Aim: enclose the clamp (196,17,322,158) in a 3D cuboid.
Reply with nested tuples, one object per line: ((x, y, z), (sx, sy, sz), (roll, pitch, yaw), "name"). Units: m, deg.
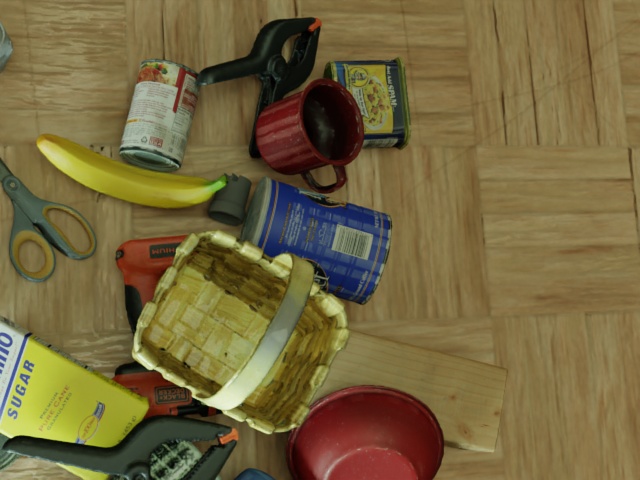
((-0.061, -0.189, 1.161), (0.120, 0.039, 0.171), (46, 64, -43), "clamp")

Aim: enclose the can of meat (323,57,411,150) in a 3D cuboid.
((0.051, -0.151, 1.192), (0.083, 0.057, 0.102), (-3, 81, -13), "can of meat")

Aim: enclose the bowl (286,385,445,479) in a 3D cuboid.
((0.048, 0.225, 1.056), (0.162, 0.055, 0.162), (-1, 117, -3), "bowl")

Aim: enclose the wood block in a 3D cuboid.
((0.080, 0.157, 1.124), (0.206, 0.091, 0.090), (15, 77, -11), "wood block")

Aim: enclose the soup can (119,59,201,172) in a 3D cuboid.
((-0.168, -0.130, 1.126), (0.068, 0.069, 0.102), (14, 77, -11), "soup can")

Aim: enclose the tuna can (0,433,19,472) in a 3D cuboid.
((-0.330, 0.188, 1.044), (0.086, 0.034, 0.086), (3, 79, -14), "tuna can")

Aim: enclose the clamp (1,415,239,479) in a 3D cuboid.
((-0.178, 0.215, 0.991), (0.209, 0.036, 0.164), (-30, 94, -15), "clamp")

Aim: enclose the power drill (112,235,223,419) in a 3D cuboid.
((-0.135, 0.089, 1.099), (0.184, 0.057, 0.187), (-4, 81, -15), "power drill")

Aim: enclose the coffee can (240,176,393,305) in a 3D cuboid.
((-0.007, 0.001, 1.124), (0.140, 0.103, 0.103), (16, 76, -11), "coffee can")

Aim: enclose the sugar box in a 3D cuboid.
((-0.261, 0.152, 1.019), (0.176, 0.048, 0.093), (31, 85, -9), "sugar box")

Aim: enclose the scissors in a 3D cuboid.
((-0.323, -0.036, 1.097), (0.201, 0.016, 0.096), (38, 73, -5), "scissors")

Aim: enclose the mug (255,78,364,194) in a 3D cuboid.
((-0.009, -0.104, 1.128), (0.093, 0.082, 0.117), (-32, 103, -43), "mug")

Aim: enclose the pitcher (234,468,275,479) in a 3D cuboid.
((-0.117, 0.332, 1.018), (0.242, 0.149, 0.145), (-43, 93, -21), "pitcher")

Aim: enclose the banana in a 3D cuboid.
((-0.195, -0.068, 1.110), (0.197, 0.070, 0.037), (11, 47, -5), "banana")
